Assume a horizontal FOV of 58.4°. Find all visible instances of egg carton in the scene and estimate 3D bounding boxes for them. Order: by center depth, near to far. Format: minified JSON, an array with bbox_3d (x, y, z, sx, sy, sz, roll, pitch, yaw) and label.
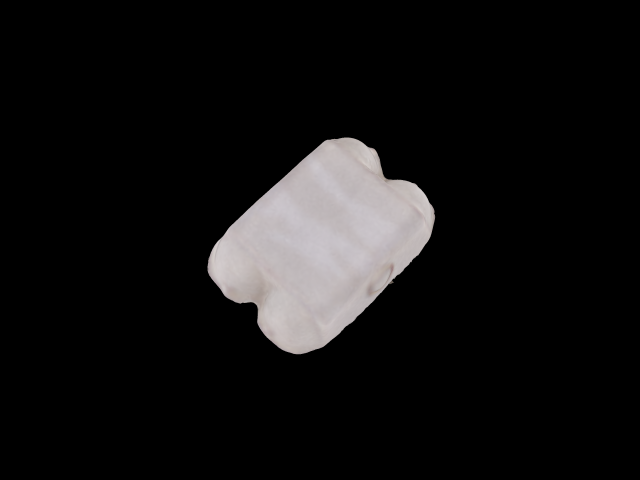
[{"bbox_3d":[0.004,0.001,0.400,0.107,0.069,0.150,41,75,14],"label":"egg carton"}]
